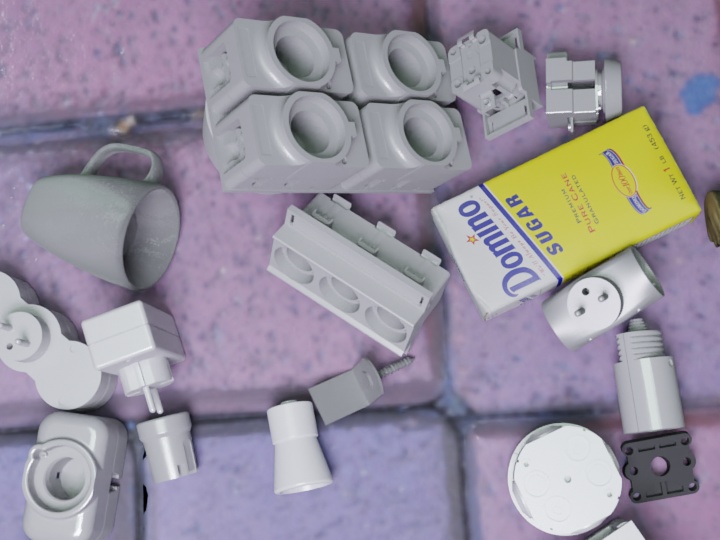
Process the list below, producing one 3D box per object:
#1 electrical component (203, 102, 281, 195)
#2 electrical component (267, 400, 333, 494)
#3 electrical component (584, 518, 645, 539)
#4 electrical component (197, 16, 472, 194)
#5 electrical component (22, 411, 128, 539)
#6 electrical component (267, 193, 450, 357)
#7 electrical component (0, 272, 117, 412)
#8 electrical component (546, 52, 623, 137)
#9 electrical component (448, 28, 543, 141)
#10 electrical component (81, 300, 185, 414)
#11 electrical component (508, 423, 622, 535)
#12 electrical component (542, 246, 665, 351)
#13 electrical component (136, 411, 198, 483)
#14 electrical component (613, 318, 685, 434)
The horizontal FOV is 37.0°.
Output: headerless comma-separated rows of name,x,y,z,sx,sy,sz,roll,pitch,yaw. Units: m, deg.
electrical component,-0.070,-0.110,0.829,0.108,0.060,0.108,4,75,-16
electrical component,-0.047,0.130,0.798,0.044,0.044,0.065,-13,74,4
electrical component,0.148,0.250,0.742,0.150,0.061,0.089,-34,78,0
electrical component,-0.012,-0.115,0.773,0.186,0.060,0.105,-3,76,-37
electrical component,-0.214,0.155,0.802,0.054,0.059,0.095,6,80,8
electrical component,0.000,0.000,0.801,0.121,0.078,0.063,32,56,11
electrical component,-0.252,0.052,0.818,0.138,0.073,0.052,39,86,11
electrical component,0.171,-0.136,0.820,0.055,0.048,0.066,-1,79,14
electrical component,0.101,-0.145,0.809,0.042,0.064,0.081,-24,57,36
electrical component,-0.162,0.071,0.799,0.047,0.083,0.075,-20,78,3
electrical component,0.146,0.149,0.766,0.080,0.051,0.080,-1,79,6
electrical component,0.169,0.022,0.762,0.077,0.079,0.043,-35,81,20
electrical component,-0.143,0.133,0.809,0.040,0.040,0.046,-15,84,4
electrical component,0.206,0.075,0.777,0.043,0.043,0.081,-7,78,5
